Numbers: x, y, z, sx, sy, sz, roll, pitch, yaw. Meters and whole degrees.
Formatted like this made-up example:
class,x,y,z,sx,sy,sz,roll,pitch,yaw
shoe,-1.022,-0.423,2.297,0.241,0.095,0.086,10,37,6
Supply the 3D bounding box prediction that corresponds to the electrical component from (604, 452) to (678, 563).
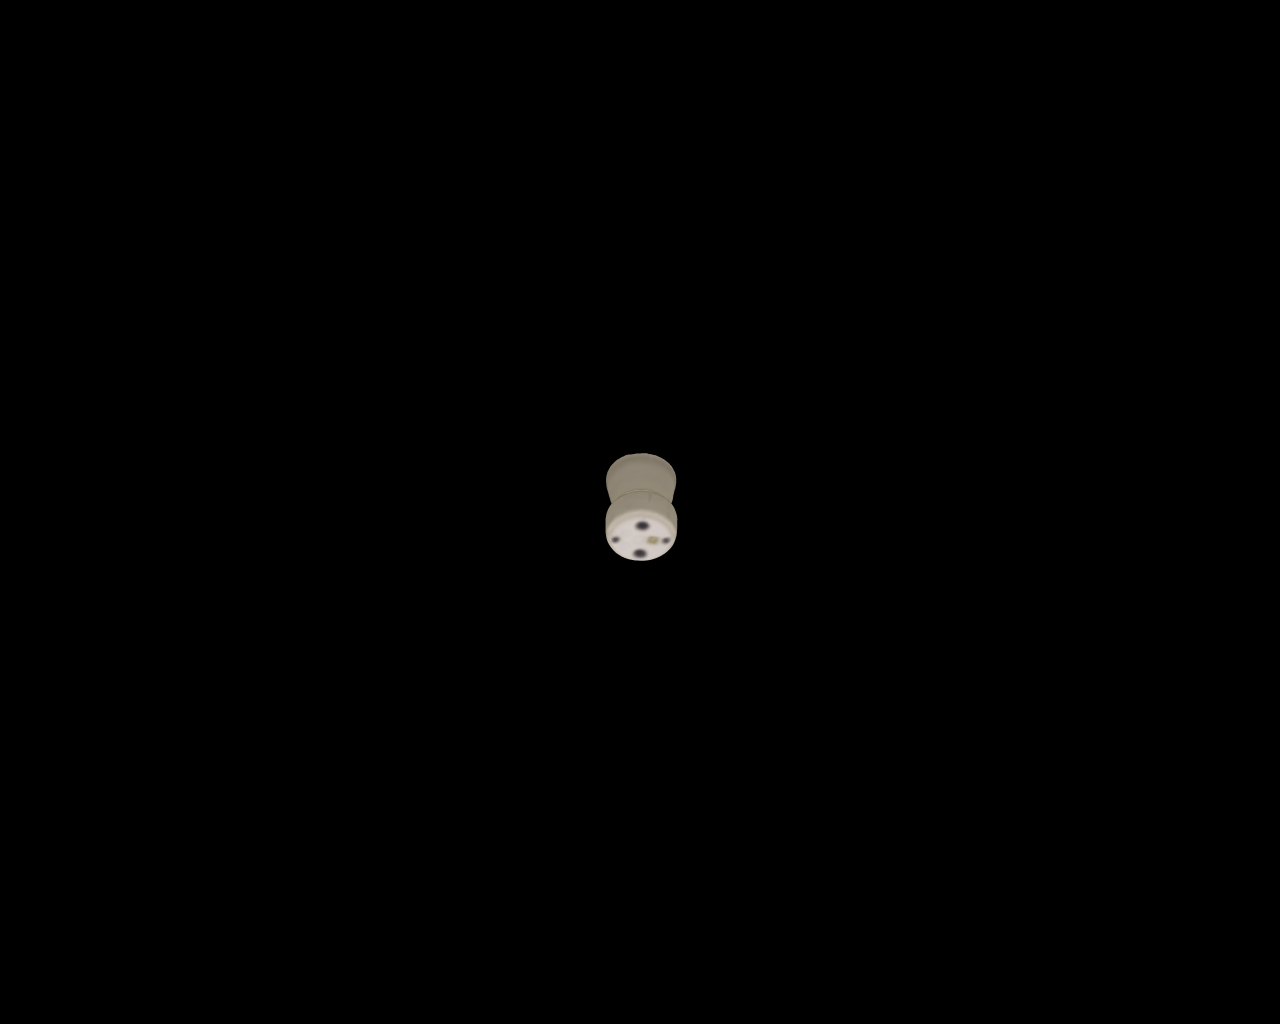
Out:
class,x,y,z,sx,sy,sz,roll,pitch,yaw
electrical component,0.001,-0.003,0.650,0.045,0.044,0.055,0,43,0
